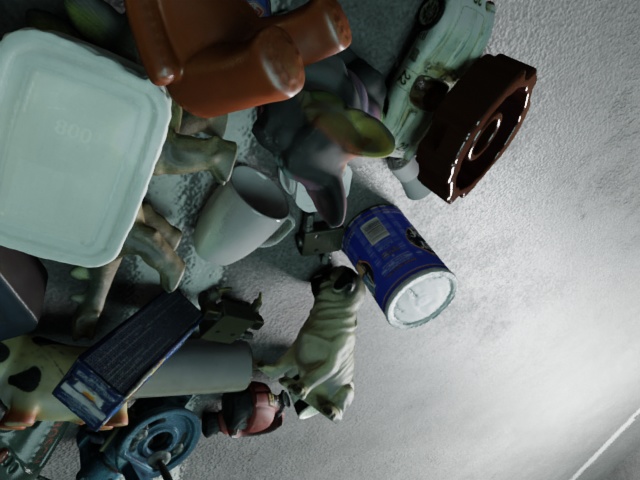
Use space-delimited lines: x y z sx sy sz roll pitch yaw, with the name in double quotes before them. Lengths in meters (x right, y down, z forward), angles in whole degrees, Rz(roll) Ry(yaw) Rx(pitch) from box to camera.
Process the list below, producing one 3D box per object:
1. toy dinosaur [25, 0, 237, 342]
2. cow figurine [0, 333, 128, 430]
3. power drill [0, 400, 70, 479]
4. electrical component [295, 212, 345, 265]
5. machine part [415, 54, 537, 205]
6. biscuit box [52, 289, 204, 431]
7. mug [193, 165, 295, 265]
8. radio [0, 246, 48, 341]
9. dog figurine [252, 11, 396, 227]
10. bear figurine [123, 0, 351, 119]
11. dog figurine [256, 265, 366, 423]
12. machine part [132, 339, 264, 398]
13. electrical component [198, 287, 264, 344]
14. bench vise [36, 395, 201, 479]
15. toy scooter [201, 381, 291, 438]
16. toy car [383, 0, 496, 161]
"toy dinosaur" -0.177 -0.101 0.479 0.198 0.105 0.470 12 113 -31
"cow figurine" -0.309 0.141 0.590 0.195 0.127 0.085 15 148 -31
"power drill" -0.410 0.230 0.628 0.232 0.086 0.207 -52 125 -8
"electrical component" -0.001 -0.002 0.718 0.063 0.021 0.093 -9 133 -21
"machine part" 0.180 -0.129 0.629 0.179 0.056 0.179 -42 156 -24
"biscuit box" -0.202 0.122 0.604 0.063 0.203 0.059 41 109 -1
"mug" -0.090 -0.019 0.622 0.109 0.081 0.107 18 130 -45
"radio" -0.386 0.052 0.496 0.230 0.073 0.130 -17 133 1
"dog figurine" 0.014 -0.103 0.495 0.191 0.219 0.108 17 122 -37
"bear figurine" -0.083 -0.184 0.344 0.132 0.120 0.195 -7 120 34
"dog figurine" 0.026 0.150 0.781 0.190 0.121 0.172 -54 142 -15
"machine part" -0.183 0.174 0.739 0.243 0.079 0.079 5 126 -32
"electrical component" -0.122 0.102 0.732 0.102 0.045 0.078 15 134 -36
"bench vise" -0.242 0.307 0.725 0.224 0.241 0.128 -39 134 -15
"toy scooter" -0.102 0.273 0.858 0.135 0.075 0.184 5 148 -29
"toy car" 0.121 -0.182 0.598 0.073 0.056 0.201 9 124 -34
